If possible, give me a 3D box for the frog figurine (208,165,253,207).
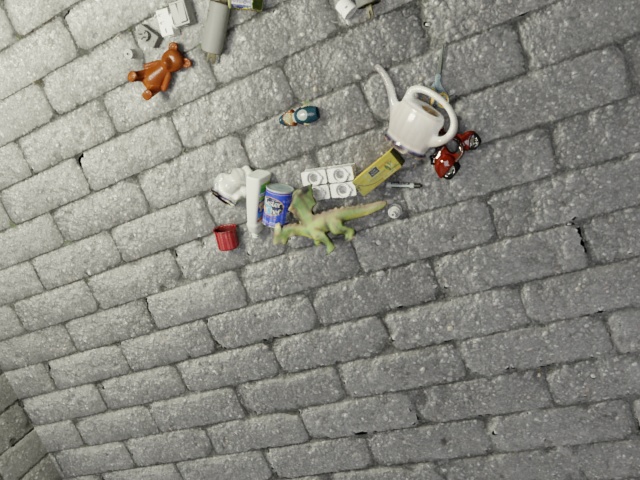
[{"bbox_3d":[-0.320,-0.211,1.918,0.138,0.121,0.161,30,78,14],"label":"frog figurine"}]

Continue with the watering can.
[{"bbox_3d":[0.278,-0.402,1.660,0.351,0.105,0.220,40,123,22],"label":"watering can"}]

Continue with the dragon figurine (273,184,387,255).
[{"bbox_3d":[0.005,-0.090,1.793,0.406,0.125,0.240,-37,114,18],"label":"dragon figurine"}]
